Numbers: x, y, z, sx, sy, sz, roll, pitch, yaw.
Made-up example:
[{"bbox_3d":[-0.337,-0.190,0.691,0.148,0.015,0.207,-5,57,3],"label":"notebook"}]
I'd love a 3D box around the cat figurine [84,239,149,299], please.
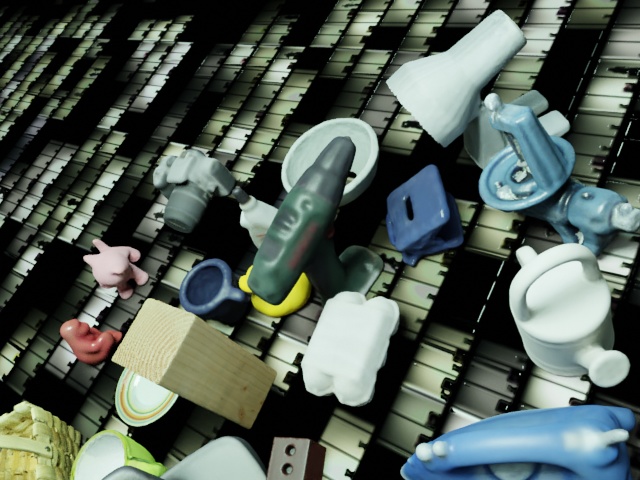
[{"bbox_3d":[-0.368,0.044,1.013,0.067,0.118,0.127,-40,50,0],"label":"cat figurine"}]

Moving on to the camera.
[{"bbox_3d":[-0.250,-0.090,1.048,0.142,0.101,0.137,4,62,31],"label":"camera"}]

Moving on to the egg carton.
[{"bbox_3d":[0.041,0.141,0.758,0.107,0.070,0.150,8,64,32],"label":"egg carton"}]

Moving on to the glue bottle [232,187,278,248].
[{"bbox_3d":[-0.084,-0.027,0.868,0.078,0.174,0.037,-15,54,20],"label":"glue bottle"}]

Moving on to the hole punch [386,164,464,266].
[{"bbox_3d":[0.140,-0.035,0.806,0.101,0.091,0.108,-19,53,17],"label":"hole punch"}]

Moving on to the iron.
[{"bbox_3d":[0.186,0.220,0.580,0.257,0.142,0.118,-12,55,21],"label":"iron"}]

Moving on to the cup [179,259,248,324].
[{"bbox_3d":[-0.142,0.090,0.875,0.117,0.095,0.092,9,65,33],"label":"cup"}]

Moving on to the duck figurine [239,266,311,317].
[{"bbox_3d":[-0.071,0.066,0.858,0.104,0.086,0.077,-10,56,23],"label":"duck figurine"}]

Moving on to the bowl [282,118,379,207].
[{"bbox_3d":[0.027,-0.112,0.928,0.167,0.075,0.167,-14,54,20],"label":"bowl"}]

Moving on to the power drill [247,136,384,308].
[{"bbox_3d":[0.007,0.003,0.776,0.075,0.209,0.230,26,75,38],"label":"power drill"}]

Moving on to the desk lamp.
[{"bbox_3d":[0.216,-0.194,0.787,0.203,0.214,0.117,-31,50,8],"label":"desk lamp"}]

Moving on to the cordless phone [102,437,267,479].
[{"bbox_3d":[-0.158,0.294,0.691,0.147,0.186,0.094,-38,50,2],"label":"cordless phone"}]

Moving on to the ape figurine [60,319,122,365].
[{"bbox_3d":[-0.395,0.164,0.966,0.077,0.092,0.076,32,78,39],"label":"ape figurine"}]

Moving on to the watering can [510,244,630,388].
[{"bbox_3d":[0.259,0.071,0.603,0.101,0.195,0.172,-46,50,-5],"label":"watering can"}]

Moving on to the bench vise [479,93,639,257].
[{"bbox_3d":[0.278,-0.087,0.679,0.206,0.220,0.121,13,67,34],"label":"bench vise"}]
